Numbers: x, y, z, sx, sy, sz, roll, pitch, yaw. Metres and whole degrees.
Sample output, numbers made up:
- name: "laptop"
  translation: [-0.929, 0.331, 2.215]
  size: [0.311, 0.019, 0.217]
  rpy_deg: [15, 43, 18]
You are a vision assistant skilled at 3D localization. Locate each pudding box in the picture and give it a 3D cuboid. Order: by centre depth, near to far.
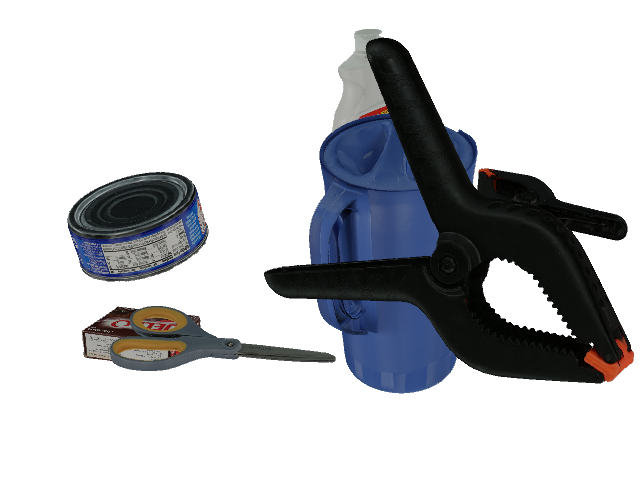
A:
- name: "pudding box"
  translation: [-0.209, 0.113, 1.253]
  size: [0.114, 0.039, 0.090]
  rpy_deg: [3, 15, 17]

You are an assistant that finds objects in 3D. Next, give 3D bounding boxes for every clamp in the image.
- name: "clamp"
  translation: [0.074, -0.001, 0.565]
  size: [0.210, 0.165, 0.036]
  rpy_deg: [29, 25, 25]
- name: "clamp"
  translation: [0.220, -0.029, 1.065]
  size: [0.120, 0.039, 0.171]
  rpy_deg: [-9, 34, -15]

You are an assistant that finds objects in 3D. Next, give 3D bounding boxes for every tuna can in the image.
- name: "tuna can"
  translation: [-0.117, -0.011, 0.683]
  size: [0.086, 0.034, 0.086]
  rpy_deg: [-9, 29, 5]

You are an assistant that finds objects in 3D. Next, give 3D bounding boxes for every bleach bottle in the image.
- name: "bleach bottle"
  translation: [0.050, -0.105, 1.175]
  size: [0.102, 0.251, 0.068]
  rpy_deg: [-9, 25, -11]

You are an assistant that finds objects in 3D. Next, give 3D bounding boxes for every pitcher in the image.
- name: "pitcher"
  translation: [0.064, 0.022, 0.958]
  size: [0.149, 0.243, 0.145]
  rpy_deg: [-5, 34, -2]

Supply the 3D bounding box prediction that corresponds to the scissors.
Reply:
- name: "scissors"
  translation: [-0.093, 0.089, 0.990]
  size: [0.201, 0.016, 0.096]
  rpy_deg: [-3, 32, -11]
